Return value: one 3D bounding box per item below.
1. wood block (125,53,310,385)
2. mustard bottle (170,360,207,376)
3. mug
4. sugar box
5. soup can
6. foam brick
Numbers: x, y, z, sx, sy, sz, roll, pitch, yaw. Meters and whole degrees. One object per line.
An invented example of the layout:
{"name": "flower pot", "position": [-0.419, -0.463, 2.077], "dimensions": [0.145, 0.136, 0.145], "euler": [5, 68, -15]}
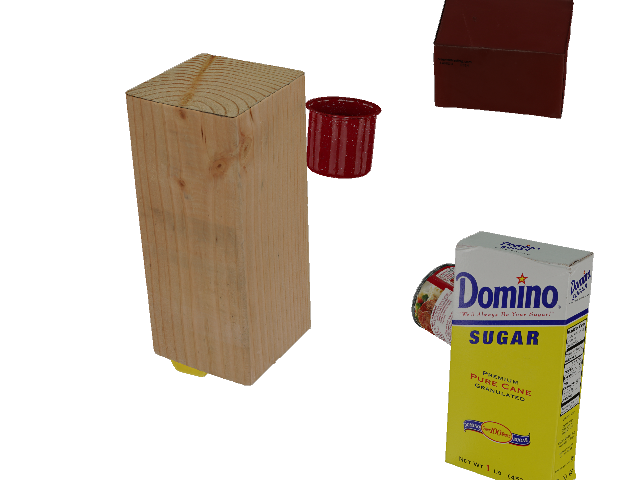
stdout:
{"name": "wood block", "position": [-0.067, -0.014, 0.754], "dimensions": [0.090, 0.206, 0.090], "euler": [15, 33, 27]}
{"name": "mustard bottle", "position": [-0.095, 0.052, 1.110], "dimensions": [0.058, 0.096, 0.191], "euler": [10, 31, 18]}
{"name": "mug", "position": [0.031, -0.130, 1.323], "dimensions": [0.093, 0.081, 0.117], "euler": [15, 25, 26]}
{"name": "sugar box", "position": [0.141, 0.088, 0.775], "dimensions": [0.093, 0.176, 0.048], "euler": [12, 21, 37]}
{"name": "soup can", "position": [0.142, 0.071, 0.968], "dimensions": [0.068, 0.068, 0.102], "euler": [0, 22, -41]}
{"name": "foam brick", "position": [0.110, -0.112, 0.640], "dimensions": [0.078, 0.051, 0.053], "euler": [8, -37, 13]}
